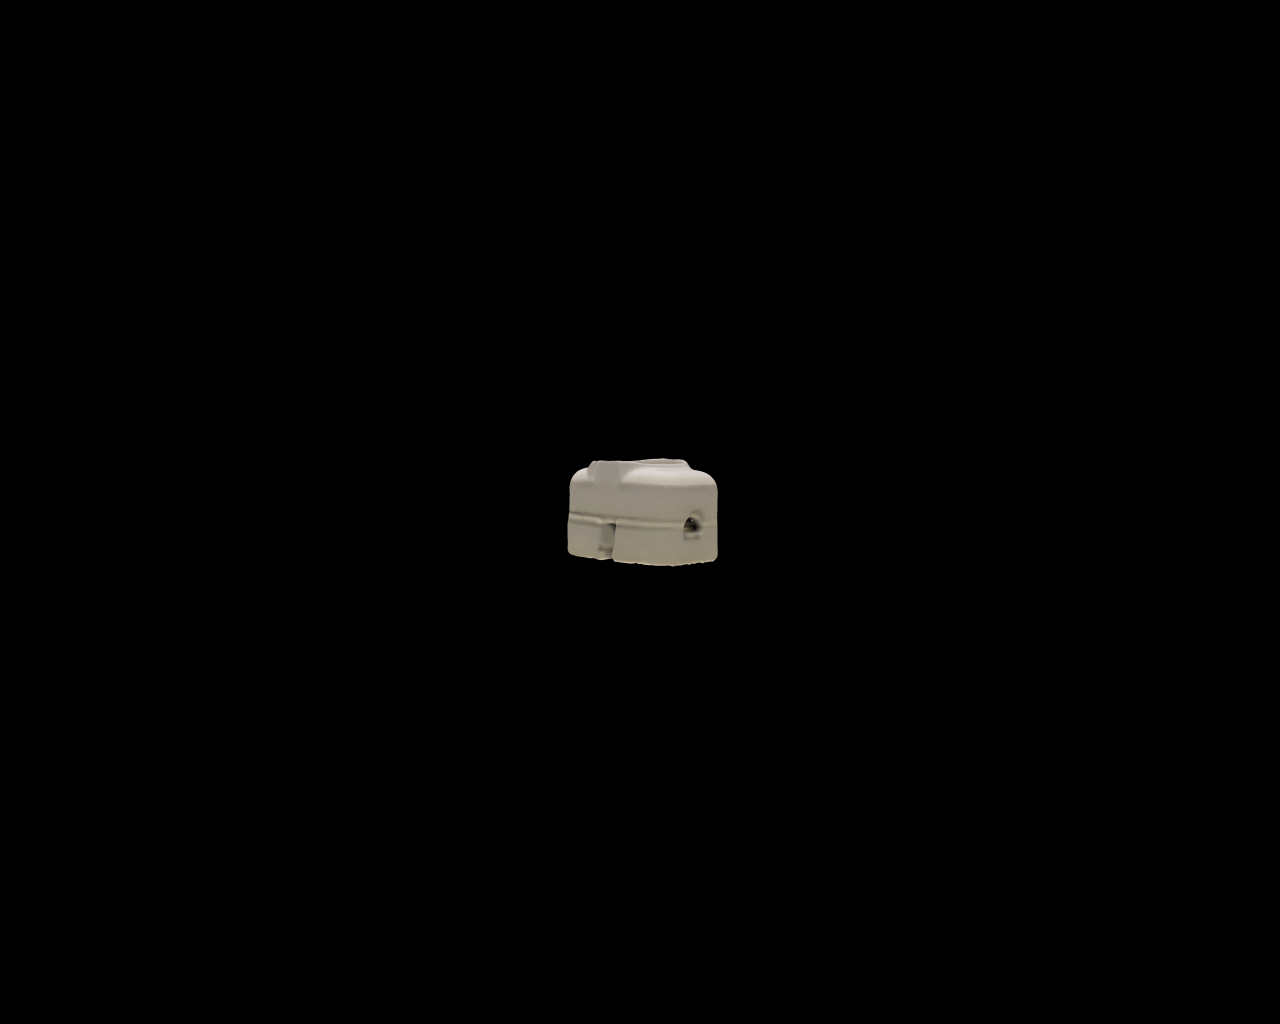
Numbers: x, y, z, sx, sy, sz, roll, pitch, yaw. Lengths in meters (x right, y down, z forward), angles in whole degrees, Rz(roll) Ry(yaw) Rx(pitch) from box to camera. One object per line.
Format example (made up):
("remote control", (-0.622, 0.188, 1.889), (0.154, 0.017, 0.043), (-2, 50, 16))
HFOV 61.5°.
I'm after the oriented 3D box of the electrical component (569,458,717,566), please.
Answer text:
("electrical component", (0.001, -0.003, 0.650), (0.054, 0.059, 0.095), (-4, 6, -39))
